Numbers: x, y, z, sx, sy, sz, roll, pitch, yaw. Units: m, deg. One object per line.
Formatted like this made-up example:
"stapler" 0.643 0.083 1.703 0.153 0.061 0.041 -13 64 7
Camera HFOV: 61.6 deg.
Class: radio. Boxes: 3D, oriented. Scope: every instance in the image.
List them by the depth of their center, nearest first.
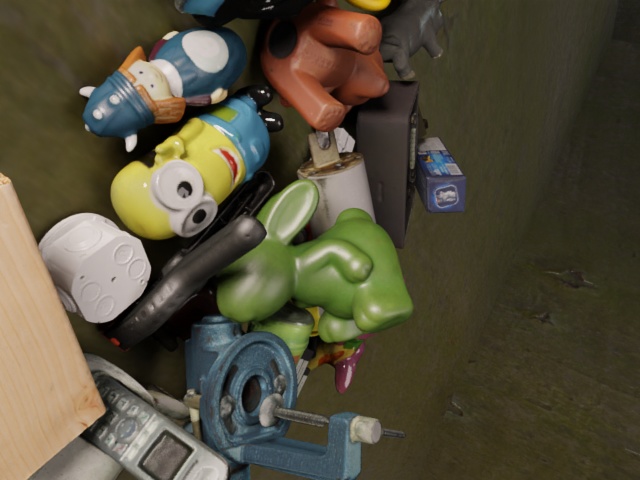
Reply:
"radio" 0.103 -0.112 0.794 0.131 0.073 0.229 -67 160 -45

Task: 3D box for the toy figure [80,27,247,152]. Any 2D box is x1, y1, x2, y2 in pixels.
"toy figure" -0.121 -0.128 0.427 0.154 0.064 0.057 -47 162 -42

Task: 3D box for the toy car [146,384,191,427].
"toy car" -0.163 0.224 0.610 0.073 0.056 0.201 -57 150 -20

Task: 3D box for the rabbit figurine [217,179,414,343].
"rabbit figurine" -0.014 0.024 0.511 0.170 0.121 0.159 -4 84 -26

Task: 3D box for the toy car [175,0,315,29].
"toy car" -0.049 -0.238 0.426 0.161 0.109 0.102 -31 100 -47

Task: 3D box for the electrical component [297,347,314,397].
"electrical component" -0.067 0.191 0.760 0.115 0.058 0.134 -61 153 -9

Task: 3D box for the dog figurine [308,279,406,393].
"dog figurine" 0.044 0.131 0.861 0.219 0.109 0.191 -65 161 0

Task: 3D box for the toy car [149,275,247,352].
"toy car" -0.120 0.109 0.609 0.089 0.053 0.201 -52 145 -18

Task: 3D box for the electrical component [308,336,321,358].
"electrical component" -0.006 0.116 0.796 0.048 0.075 0.119 -35 134 -45

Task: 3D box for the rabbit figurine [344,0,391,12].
"rabbit figurine" 0.026 -0.313 0.532 0.173 0.122 0.162 -42 155 -17

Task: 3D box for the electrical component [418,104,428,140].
"electrical component" 0.138 -0.183 0.876 0.102 0.045 0.078 -44 116 -44

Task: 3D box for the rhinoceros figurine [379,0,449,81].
"rhinoceros figurine" 0.124 -0.300 0.741 0.190 0.073 0.111 -49 137 -29

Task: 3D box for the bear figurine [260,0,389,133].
"bear figurine" 0.029 -0.182 0.589 0.195 0.132 0.120 2 122 -56

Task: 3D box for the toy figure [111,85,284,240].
"toy figure" -0.104 -0.070 0.478 0.082 0.089 0.180 50 48 -21

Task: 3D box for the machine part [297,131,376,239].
"machine part" 0.029 -0.011 0.623 0.079 0.079 0.243 -39 123 -44

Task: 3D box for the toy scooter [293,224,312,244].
"toy scooter" -0.001 -0.002 0.723 0.135 0.075 0.183 -60 156 -12

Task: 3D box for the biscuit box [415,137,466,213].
"biscuit box" 0.186 -0.110 0.879 0.203 0.059 0.062 -89 175 -62

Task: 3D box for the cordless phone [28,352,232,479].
"cordless phone" -0.173 0.191 0.431 0.146 0.184 0.088 -54 154 -26

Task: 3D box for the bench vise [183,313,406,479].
"bench vise" -0.053 0.181 0.492 0.128 0.241 0.223 18 73 -54
